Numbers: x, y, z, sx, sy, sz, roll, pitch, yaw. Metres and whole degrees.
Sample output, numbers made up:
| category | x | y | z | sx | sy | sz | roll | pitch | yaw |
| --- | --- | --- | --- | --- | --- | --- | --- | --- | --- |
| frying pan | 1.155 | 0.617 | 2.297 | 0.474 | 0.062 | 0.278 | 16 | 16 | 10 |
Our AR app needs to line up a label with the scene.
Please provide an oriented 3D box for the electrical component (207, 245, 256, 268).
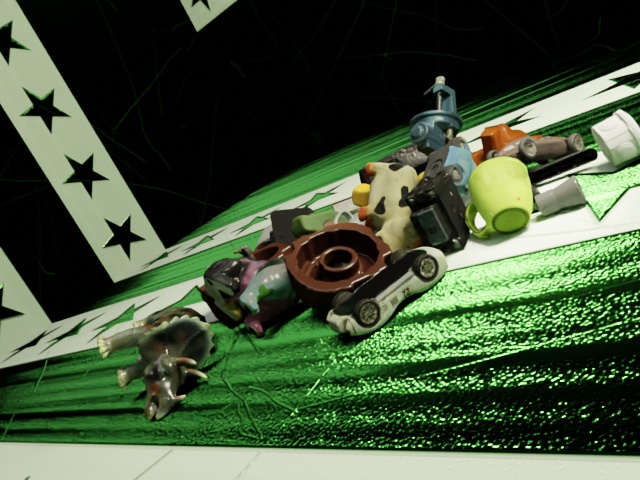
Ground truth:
| category | x | y | z | sx | sy | sz | roll | pitch | yaw |
| --- | --- | --- | --- | --- | --- | --- | --- | --- | --- |
| electrical component | -0.174 | 0.053 | 1.052 | 0.102 | 0.045 | 0.078 | -30 | 10 | -8 |

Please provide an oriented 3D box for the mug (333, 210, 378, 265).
| category | x | y | z | sx | sy | sz | roll | pitch | yaw |
| --- | --- | --- | --- | --- | --- | --- | --- | --- | --- |
| mug | 0.069 | -0.003 | 1.028 | 0.081 | 0.109 | 0.107 | -34 | 16 | 41 |

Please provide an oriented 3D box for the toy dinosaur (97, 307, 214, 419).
| category | x | y | z | sx | sy | sz | roll | pitch | yaw |
| --- | --- | --- | --- | --- | --- | --- | --- | --- | --- |
| toy dinosaur | -0.274 | 0.182 | 1.002 | 0.192 | 0.131 | 0.405 | -15 | 9 | 1 |

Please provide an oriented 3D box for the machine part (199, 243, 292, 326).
| category | x | y | z | sx | sy | sz | roll | pitch | yaw |
| --- | --- | --- | --- | --- | --- | --- | --- | --- | --- |
| machine part | -0.142 | 0.091 | 1.133 | 0.201 | 0.087 | 0.201 | -34 | 13 | -19 |

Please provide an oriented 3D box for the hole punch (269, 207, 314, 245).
| category | x | y | z | sx | sy | sz | roll | pitch | yaw |
| --- | --- | --- | --- | --- | --- | --- | --- | --- | --- |
| hole punch | -0.063 | -0.005 | 1.289 | 0.142 | 0.116 | 0.092 | -4 | -32 | -14 |

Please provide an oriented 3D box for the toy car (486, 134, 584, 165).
| category | x | y | z | sx | sy | sz | roll | pitch | yaw |
| --- | --- | --- | --- | --- | --- | --- | --- | --- | --- |
| toy car | 0.391 | -0.164 | 0.979 | 0.202 | 0.053 | 0.089 | -9 | -1 | -30 |

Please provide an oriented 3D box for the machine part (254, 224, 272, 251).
| category | x | y | z | sx | sy | sz | roll | pitch | yaw |
| --- | --- | --- | --- | --- | --- | --- | --- | --- | --- |
| machine part | -0.126 | 0.014 | 1.415 | 0.079 | 0.079 | 0.243 | -26 | 13 | 9 |

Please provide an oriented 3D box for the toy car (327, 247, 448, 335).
| category | x | y | z | sx | sy | sz | roll | pitch | yaw |
| --- | --- | --- | --- | --- | --- | --- | --- | --- | --- |
| toy car | 0.097 | 0.073 | 0.775 | 0.202 | 0.056 | 0.074 | -34 | 20 | -21 |

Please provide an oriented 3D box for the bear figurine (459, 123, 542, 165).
| category | x | y | z | sx | sy | sz | roll | pitch | yaw |
| --- | --- | --- | --- | --- | --- | --- | --- | --- | --- |
| bear figurine | 0.369 | -0.196 | 1.114 | 0.120 | 0.131 | 0.196 | -6 | 31 | 50 |

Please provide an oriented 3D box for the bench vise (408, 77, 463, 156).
| category | x | y | z | sx | sy | sz | roll | pitch | yaw |
| --- | --- | --- | --- | --- | --- | --- | --- | --- | --- |
| bench vise | 0.296 | -0.263 | 1.255 | 0.223 | 0.240 | 0.129 | 13 | -19 | -30 |

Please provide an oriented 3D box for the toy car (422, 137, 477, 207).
| category | x | y | z | sx | sy | sz | roll | pitch | yaw |
| --- | --- | --- | --- | --- | --- | --- | --- | --- | --- |
| toy car | 0.250 | -0.110 | 1.016 | 0.109 | 0.103 | 0.162 | -33 | 25 | 50 |

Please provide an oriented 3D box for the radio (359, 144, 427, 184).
| category | x | y | z | sx | sy | sz | roll | pitch | yaw |
| --- | --- | --- | --- | --- | --- | --- | --- | --- | --- |
| radio | 0.218 | -0.189 | 1.426 | 0.230 | 0.073 | 0.131 | -27 | -12 | 6 |

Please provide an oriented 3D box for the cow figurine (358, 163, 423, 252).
| category | x | y | z | sx | sy | sz | roll | pitch | yaw |
| --- | --- | --- | --- | --- | --- | --- | --- | --- | --- |
| cow figurine | 0.137 | -0.049 | 0.961 | 0.127 | 0.085 | 0.195 | -3 | 61 | 25 |

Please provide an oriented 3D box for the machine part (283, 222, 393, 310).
| category | x | y | z | sx | sy | sz | roll | pitch | yaw |
| --- | --- | --- | --- | --- | --- | --- | --- | --- | --- |
| machine part | 0.031 | 0.043 | 0.879 | 0.179 | 0.055 | 0.179 | -6 | 35 | 4 |

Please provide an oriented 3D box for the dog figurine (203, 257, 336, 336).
| category | x | y | z | sx | sy | sz | roll | pitch | yaw |
| --- | --- | --- | --- | --- | --- | --- | --- | --- | --- |
| dog figurine | -0.078 | 0.061 | 0.982 | 0.192 | 0.108 | 0.219 | 31 | 54 | 31 |

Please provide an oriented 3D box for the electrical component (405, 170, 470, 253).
| category | x | y | z | sx | sy | sz | roll | pitch | yaw |
| --- | --- | --- | --- | --- | --- | --- | --- | --- | --- |
| electrical component | 0.197 | -0.042 | 0.883 | 0.058 | 0.114 | 0.134 | -25 | 12 | 32 |

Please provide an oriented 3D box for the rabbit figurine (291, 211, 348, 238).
| category | x | y | z | sx | sy | sz | roll | pitch | yaw |
| --- | --- | --- | --- | --- | --- | --- | --- | --- | --- |
| rabbit figurine | -0.002 | -0.004 | 1.160 | 0.159 | 0.121 | 0.170 | -35 | -1 | -31 |

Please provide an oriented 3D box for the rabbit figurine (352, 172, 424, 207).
| category | x | y | z | sx | sy | sz | roll | pitch | yaw |
| --- | --- | --- | --- | --- | --- | --- | --- | --- | --- |
| rabbit figurine | 0.172 | -0.083 | 1.115 | 0.162 | 0.122 | 0.173 | -27 | -9 | 37 |
